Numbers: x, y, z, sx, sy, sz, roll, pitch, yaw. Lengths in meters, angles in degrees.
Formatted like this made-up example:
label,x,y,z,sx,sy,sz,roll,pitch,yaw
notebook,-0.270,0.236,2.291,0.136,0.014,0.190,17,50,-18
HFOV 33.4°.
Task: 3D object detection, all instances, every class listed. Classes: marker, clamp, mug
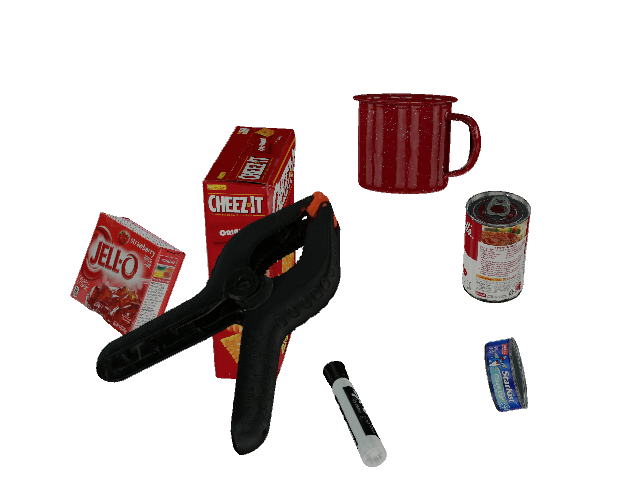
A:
label,x,y,z,sx,sy,sz,roll,pitch,yaw
marker,0.025,0.132,0.836,0.020,0.020,0.121,0,27,-16
clamp,-0.036,0.044,0.621,0.120,0.171,0.039,33,-21,30
mug,0.085,-0.086,0.946,0.117,0.081,0.093,6,13,23

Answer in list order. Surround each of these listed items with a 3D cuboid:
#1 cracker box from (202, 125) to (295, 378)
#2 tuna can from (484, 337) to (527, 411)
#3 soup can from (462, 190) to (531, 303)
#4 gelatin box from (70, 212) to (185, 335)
label,x,y,z,sx,sy,sz,roll,pitch,yaw
cracker box,-0.065,0.010,1.087,0.072,0.214,0.164,3,25,6
tuna can,0.221,0.160,1.274,0.034,0.086,0.086,-12,-4,16
soup can,0.187,0.007,1.141,0.068,0.102,0.068,-2,34,1
gelatin box,-0.150,0.027,0.823,0.030,0.073,0.089,15,9,-46
